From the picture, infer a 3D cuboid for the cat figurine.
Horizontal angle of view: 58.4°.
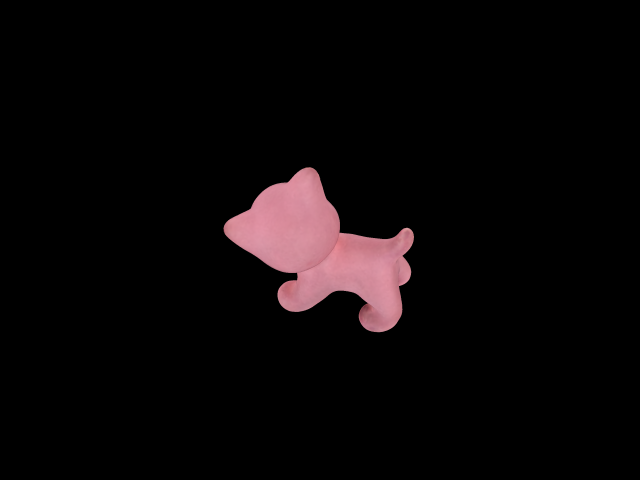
[{"bbox_3d":[0.004,0.001,0.400,0.127,0.118,0.067,9,54,7],"label":"cat figurine"}]
